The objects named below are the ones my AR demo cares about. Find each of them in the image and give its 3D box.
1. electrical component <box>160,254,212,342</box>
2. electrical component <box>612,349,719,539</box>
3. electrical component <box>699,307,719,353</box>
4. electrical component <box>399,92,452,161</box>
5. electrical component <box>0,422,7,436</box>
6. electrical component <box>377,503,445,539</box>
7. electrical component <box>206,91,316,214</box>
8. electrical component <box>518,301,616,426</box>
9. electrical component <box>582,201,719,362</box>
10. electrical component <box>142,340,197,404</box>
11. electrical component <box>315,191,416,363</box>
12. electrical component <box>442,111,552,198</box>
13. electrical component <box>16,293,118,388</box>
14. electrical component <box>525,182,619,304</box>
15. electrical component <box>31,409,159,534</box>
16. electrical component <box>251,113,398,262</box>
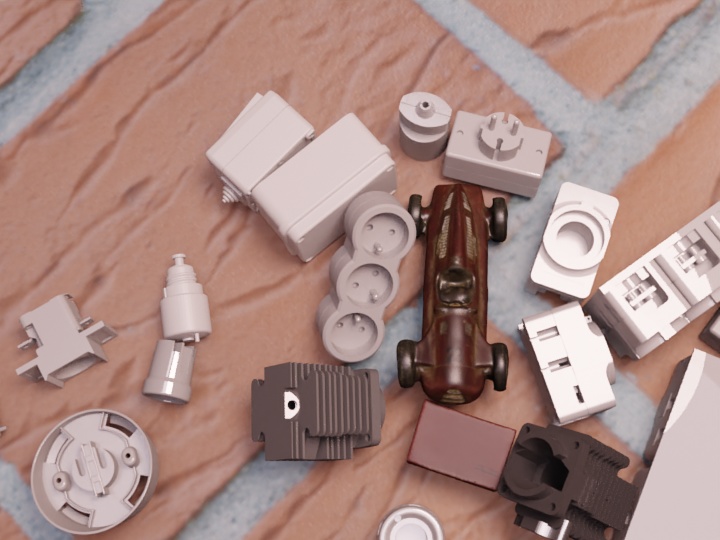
[{"bbox_3d":[-0.149,0.025,0.909,0.040,0.040,0.078,-9,77,0],"label":"electrical component"},{"bbox_3d":[0.276,0.171,0.849,0.105,0.060,0.186,22,79,7],"label":"electrical component"},{"bbox_3d":[0.329,0.055,0.864,0.083,0.075,0.047,38,82,10],"label":"electrical component"},{"bbox_3d":[0.055,-0.125,0.913,0.043,0.081,0.043,-1,78,2],"label":"electrical component"},{"bbox_3d":[-0.336,0.133,0.893,0.078,0.040,0.040,-19,77,-2],"label":"electrical component"},{"bbox_3d":[0.041,0.214,0.856,0.055,0.047,0.055,-1,77,2],"label":"electrical component"},{"bbox_3d":[-0.090,-0.098,0.923,0.061,0.061,0.096,43,82,10],"label":"electrical component"},{"bbox_3d":[0.172,0.076,0.879,0.056,0.050,0.089,-18,77,-1],"label":"electrical component"},{"bbox_3d":[0.264,0.005,0.871,0.150,0.089,0.061,-35,79,-5],"label":"electrical component"},{"bbox_3d":[-0.158,0.085,0.897,0.040,0.040,0.046,8,73,4],"label":"electrical component"},{"bbox_3d":[0.000,0.000,0.891,0.052,0.073,0.138,12,108,-16],"label":"electrical component"},{"bbox_3d":[0.117,-0.107,0.905,0.083,0.075,0.047,14,66,5],"label":"electrical component"},{"bbox_3d":[-0.251,0.058,0.905,0.081,0.042,0.063,-30,76,-5],"label":"electrical component"},{"bbox_3d":[0.177,-0.021,0.898,0.050,0.055,0.089,19,79,6],"label":"electrical component"},{"bbox_3d":[-0.212,0.162,0.869,0.099,0.064,0.099,0,77,2],"label":"electrical component"},{"bbox_3d":[-0.027,-0.067,0.906,0.113,0.078,0.057,-39,76,-6],"label":"electrical component"}]
